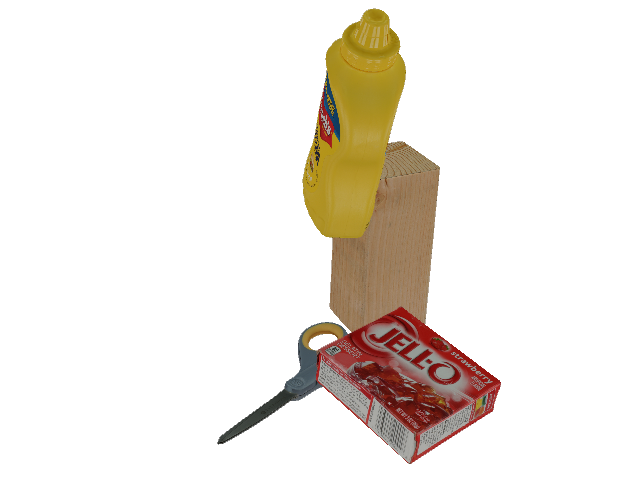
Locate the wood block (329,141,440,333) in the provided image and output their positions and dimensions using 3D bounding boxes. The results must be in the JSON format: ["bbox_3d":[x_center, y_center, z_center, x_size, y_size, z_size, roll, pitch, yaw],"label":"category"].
[{"bbox_3d":[0.071,0.001,1.239,0.090,0.206,0.090,-11,30,-23],"label":"wood block"}]

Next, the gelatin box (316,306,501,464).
[{"bbox_3d":[0.052,0.085,0.651,0.073,0.030,0.089,-24,46,-34],"label":"gelatin box"}]

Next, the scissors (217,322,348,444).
[{"bbox_3d":[-0.026,0.118,0.939,0.201,0.016,0.096,-18,33,-31],"label":"scissors"}]

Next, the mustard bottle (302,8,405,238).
[{"bbox_3d":[0.026,-0.093,0.798,0.058,0.096,0.192,3,-38,-8],"label":"mustard bottle"}]
